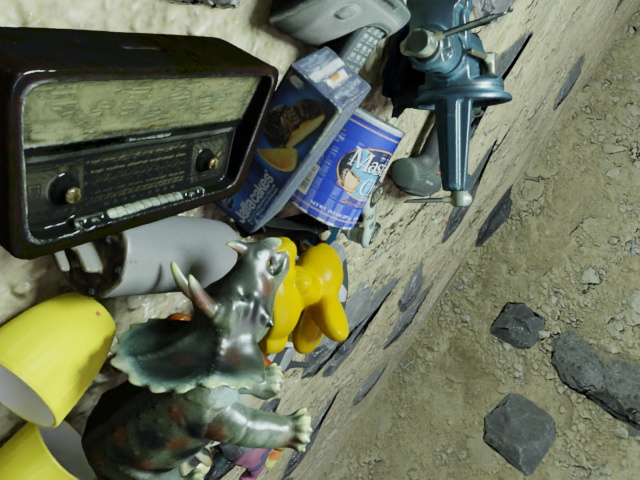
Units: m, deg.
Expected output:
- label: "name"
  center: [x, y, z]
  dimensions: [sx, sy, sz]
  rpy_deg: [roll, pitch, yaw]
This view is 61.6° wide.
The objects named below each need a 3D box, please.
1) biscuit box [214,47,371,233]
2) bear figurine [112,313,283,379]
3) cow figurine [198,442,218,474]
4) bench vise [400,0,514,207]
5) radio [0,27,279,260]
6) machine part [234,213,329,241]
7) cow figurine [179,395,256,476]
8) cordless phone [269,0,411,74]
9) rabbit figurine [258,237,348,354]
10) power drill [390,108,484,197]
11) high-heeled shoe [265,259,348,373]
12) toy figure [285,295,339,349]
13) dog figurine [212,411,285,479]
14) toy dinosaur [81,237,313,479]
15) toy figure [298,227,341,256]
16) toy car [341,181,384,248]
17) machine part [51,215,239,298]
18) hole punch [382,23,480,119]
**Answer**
- label: "biscuit box"
  center: [-0.036, -0.088, 0.526]
  dimensions: [0.063, 0.059, 0.202]
  rpy_deg: [-47, 179, -45]
- label: "bear figurine"
  center: [-0.144, 0.155, 0.658]
  dimensions: [0.120, 0.132, 0.195]
  rpy_deg: [-37, 166, 4]
- label: "cow figurine"
  center: [-0.189, 0.302, 0.865]
  dimensions: [0.167, 0.068, 0.098]
  rpy_deg: [-55, 153, -3]
- label: "bench vise"
  center: [0.157, -0.157, 0.627]
  dimensions: [0.223, 0.129, 0.240]
  rpy_deg: [-23, 112, -69]
- label: "radio"
  center: [-0.138, -0.078, 0.396]
  dimensions: [0.229, 0.073, 0.131]
  rpy_deg: [-25, 143, -52]
- label: "machine part"
  center: [-0.053, -0.017, 0.672]
  dimensions: [0.138, 0.084, 0.039]
  rpy_deg: [10, 78, -60]
- label: "cow figurine"
  center: [-0.162, 0.253, 0.793]
  dimensions: [0.195, 0.127, 0.085]
  rpy_deg: [-62, 153, -28]
- label: "cordless phone"
  center: [-0.004, -0.179, 0.529]
  dimensions: [0.184, 0.089, 0.146]
  rpy_deg: [-59, 159, 21]
- label: "rabbit figurine"
  center: [-0.023, 0.061, 0.685]
  dimensions: [0.122, 0.162, 0.173]
  rpy_deg: [-31, 177, 39]
- label: "power drill"
  center: [0.227, -0.176, 1.044]
  dimensions: [0.232, 0.086, 0.207]
  rpy_deg: [-12, 141, -57]
- label: "high-heeled shoe"
  center: [-0.042, 0.129, 0.956]
  dimensions: [0.145, 0.086, 0.248]
  rpy_deg: [22, 85, -39]
- label: "toy figure"
  center: [-0.028, 0.113, 0.843]
  dimensions: [0.089, 0.082, 0.180]
  rpy_deg: [-41, 174, -43]
- label: "dog figurine"
  center: [-0.128, 0.361, 1.028]
  dimensions: [0.191, 0.109, 0.219]
  rpy_deg: [-33, 147, -43]
- label: "toy dinosaur"
  center: [-0.151, 0.172, 0.517]
  dimensions: [0.192, 0.131, 0.405]
  rpy_deg: [29, 119, -31]
- label: "toy figure"
  center: [-0.003, -0.002, 0.814]
  dimensions: [0.064, 0.058, 0.154]
  rpy_deg: [-49, 160, -53]
- label: "toy car"
  center: [0.055, -0.049, 0.853]
  dimensions: [0.056, 0.074, 0.201]
  rpy_deg: [-50, 158, -22]
- label: "machine part"
  center: [-0.149, 0.012, 0.504]
  dimensions: [0.079, 0.079, 0.243]
  rpy_deg: [-60, 158, 11]
- label: "hole punch"
  center: [0.139, -0.251, 0.745]
  dimensions: [0.116, 0.092, 0.142]
  rpy_deg: [-11, 140, -27]
